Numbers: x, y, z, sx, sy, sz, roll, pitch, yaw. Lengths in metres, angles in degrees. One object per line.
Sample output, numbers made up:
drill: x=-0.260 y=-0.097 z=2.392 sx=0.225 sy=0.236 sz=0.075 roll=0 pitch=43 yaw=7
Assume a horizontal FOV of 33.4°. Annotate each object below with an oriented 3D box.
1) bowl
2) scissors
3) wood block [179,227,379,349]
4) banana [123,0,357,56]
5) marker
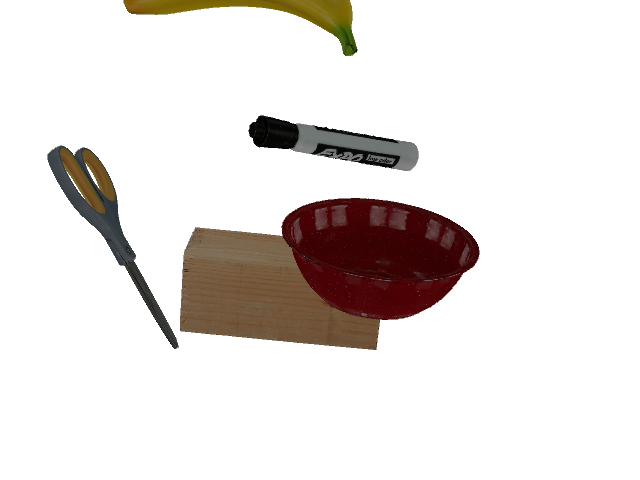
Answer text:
bowl: x=0.046 y=0.020 z=0.875 sx=0.162 sy=0.055 sz=0.162 roll=6 pitch=23 yaw=-3
scissors: x=-0.177 y=-0.003 z=0.952 sx=0.016 sy=0.201 sz=0.096 roll=-27 pitch=22 yaw=12
wood block: x=-0.039 y=0.050 z=1.131 sx=0.206 sy=0.091 sz=0.090 roll=6 pitch=19 yaw=0
banana: x=-0.056 y=-0.192 z=0.836 sx=0.198 sy=0.069 sz=0.037 roll=12 pitch=-40 yaw=17
marker: x=0.009 y=-0.060 z=0.658 sx=0.120 sy=0.020 sz=0.020 roll=6 pitch=-4 yaw=-35
